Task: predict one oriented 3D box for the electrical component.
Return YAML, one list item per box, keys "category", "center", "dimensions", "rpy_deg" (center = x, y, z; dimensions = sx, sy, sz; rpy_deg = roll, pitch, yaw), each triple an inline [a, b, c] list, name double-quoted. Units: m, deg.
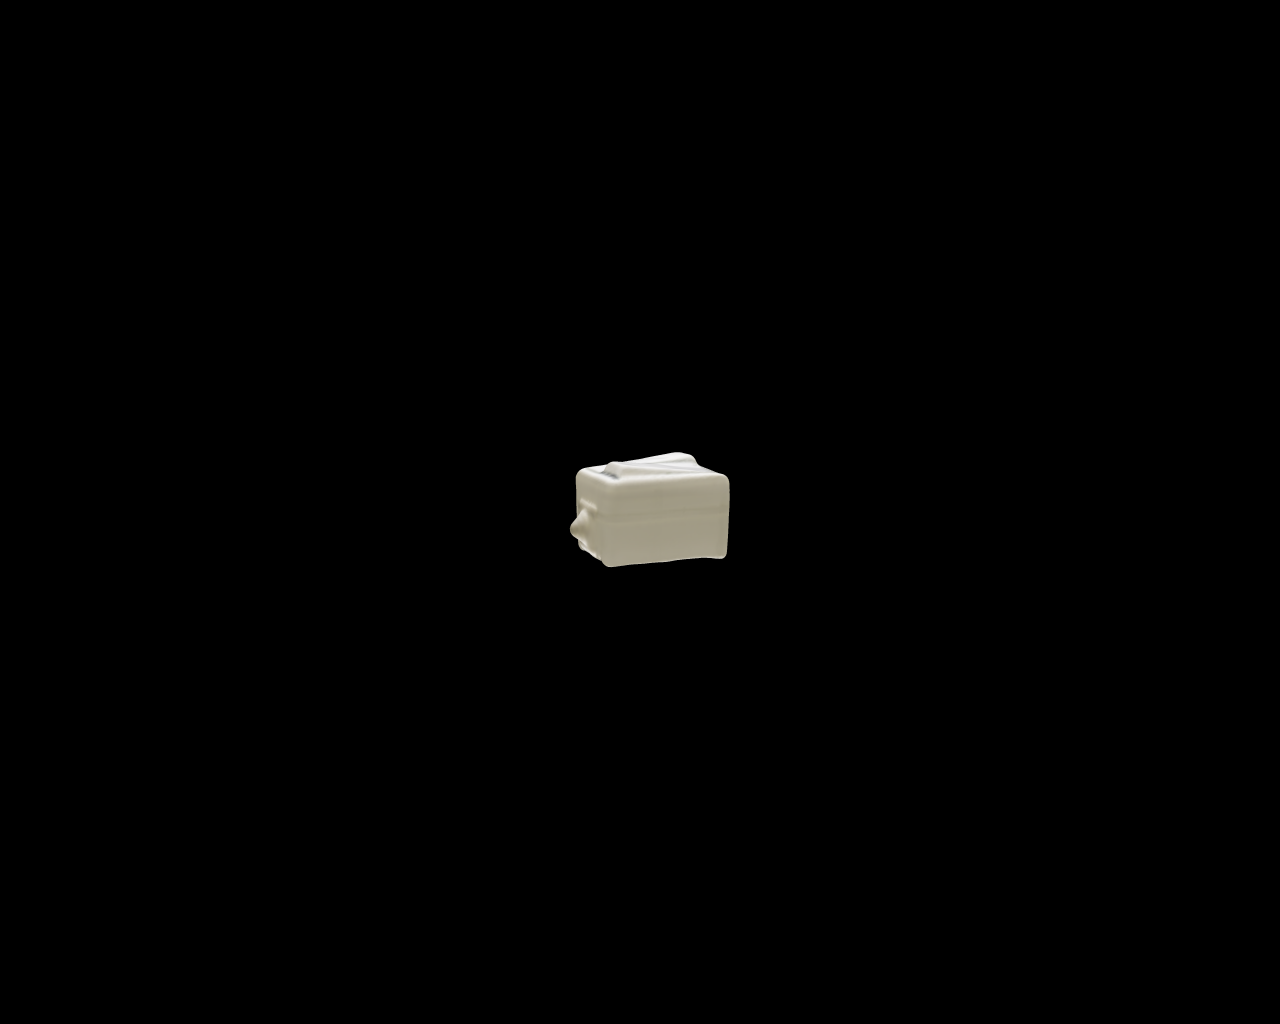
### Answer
- category: "electrical component"
  center: [0.001, -0.003, 0.650]
  dimensions: [0.096, 0.061, 0.062]
  rpy_deg: [-4, 12, -20]
